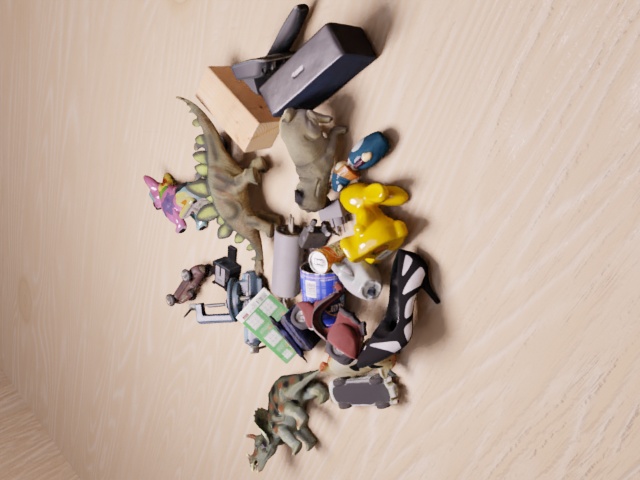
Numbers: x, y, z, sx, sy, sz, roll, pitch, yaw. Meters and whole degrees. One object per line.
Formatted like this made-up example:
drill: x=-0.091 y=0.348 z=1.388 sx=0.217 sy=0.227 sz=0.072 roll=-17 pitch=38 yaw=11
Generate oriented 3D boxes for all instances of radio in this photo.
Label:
radio: x=-0.005 y=-0.340 z=1.093 sx=0.230 sy=0.131 sz=0.073 roll=-28 pitch=85 yaw=42

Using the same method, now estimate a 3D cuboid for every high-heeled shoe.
high-heeled shoe: x=0.136 y=0.140 z=1.105 sx=0.249 sy=0.086 sz=0.145 roll=-42 pitch=99 yaw=-3

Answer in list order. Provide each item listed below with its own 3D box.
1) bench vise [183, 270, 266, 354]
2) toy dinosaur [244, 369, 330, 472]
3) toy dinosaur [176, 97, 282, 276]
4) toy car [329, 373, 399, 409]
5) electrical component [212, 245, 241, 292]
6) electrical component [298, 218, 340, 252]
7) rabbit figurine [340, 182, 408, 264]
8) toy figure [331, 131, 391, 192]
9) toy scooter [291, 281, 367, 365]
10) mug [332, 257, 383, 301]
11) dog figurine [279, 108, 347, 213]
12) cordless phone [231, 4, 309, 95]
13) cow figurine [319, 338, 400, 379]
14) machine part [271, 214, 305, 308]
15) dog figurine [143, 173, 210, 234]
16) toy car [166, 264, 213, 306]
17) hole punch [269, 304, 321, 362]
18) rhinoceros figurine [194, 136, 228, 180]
bench vise: x=-0.233 y=0.196 z=1.438 sx=0.241 sy=0.129 sz=0.223 roll=-4 pitch=95 yaw=7
toy dinosaur: x=-0.088 y=0.443 z=1.436 sx=0.192 sy=0.131 sz=0.404 roll=30 pitch=115 yaw=29
toy dinosaur: x=-0.225 y=-0.134 z=1.315 sx=0.199 sy=0.105 sz=0.470 roll=-12 pitch=98 yaw=17
toy car: x=0.104 y=0.359 z=1.282 sx=0.202 sy=0.056 sz=0.073 roll=-16 pitch=88 yaw=40
electrical component: x=-0.260 y=0.078 z=1.500 sx=0.075 sy=0.048 sz=0.119 roll=28 pitch=122 yaw=30
electrical component: x=-0.004 y=-0.003 z=1.247 sx=0.102 sy=0.078 sz=0.045 roll=-57 pitch=47 yaw=35
rabbit figurine: x=0.100 y=-0.054 z=1.116 sx=0.162 sy=0.122 sz=0.173 roll=-47 pitch=54 yaw=36
toy figure: x=0.077 y=-0.160 z=1.114 sx=0.154 sy=0.064 sz=0.058 roll=-40 pitch=72 yaw=21
toy scooter: x=0.035 y=0.171 z=1.161 sx=0.184 sy=0.075 sz=0.135 roll=38 pitch=93 yaw=19
mug: x=0.083 y=0.079 z=1.148 sx=0.080 sy=0.109 sz=0.107 roll=-60 pitch=26 yaw=9
dog figurine: x=-0.033 y=-0.162 z=1.125 sx=0.121 sy=0.172 sz=0.190 roll=3 pitch=80 yaw=49
cordless phone: x=-0.093 y=-0.409 z=1.133 sx=0.089 sy=0.146 sz=0.184 roll=46 pitch=131 yaw=10
cow figurine: x=0.096 y=0.272 z=1.229 sx=0.127 sy=0.085 sz=0.195 roll=26 pitch=146 yaw=-17
machine part: x=-0.078 y=0.052 z=1.319 sx=0.079 sy=0.079 sz=0.243 roll=22 pitch=119 yaw=33
dog figurine: x=-0.405 y=-0.131 z=1.517 sx=0.219 sy=0.108 sz=0.191 roll=48 pitch=129 yaw=21
toy car: x=-0.389 y=0.140 z=1.599 sx=0.053 sy=0.089 sz=0.202 roll=54 pitch=129 yaw=18
hole punch: x=-0.051 y=0.218 z=1.309 sx=0.142 sy=0.092 sz=0.116 roll=53 pitch=175 yaw=1
rhinoceros figurine: x=-0.267 y=-0.181 z=1.411 sx=0.112 sy=0.073 sz=0.190 roll=2 pitch=104 yaw=29
